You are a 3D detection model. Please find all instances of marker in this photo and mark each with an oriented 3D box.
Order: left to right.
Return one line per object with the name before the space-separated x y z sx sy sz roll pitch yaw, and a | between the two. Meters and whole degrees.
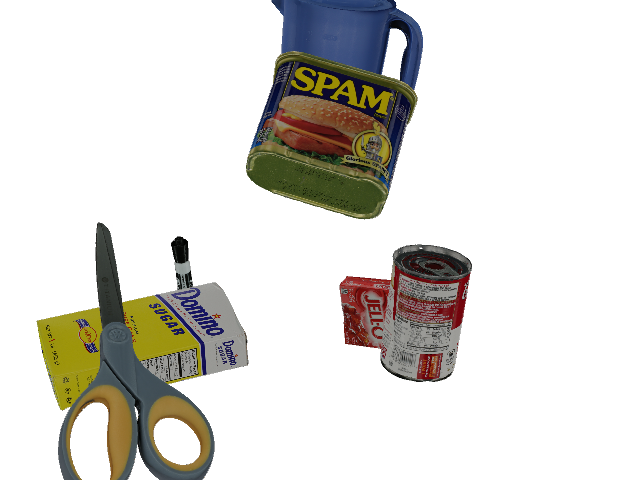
marker | -0.153 0.049 1.208 0.020 0.121 0.020 -3 30 1

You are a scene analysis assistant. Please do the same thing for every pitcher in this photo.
pitcher | 0.020 -0.179 1.288 0.144 0.243 0.149 -7 28 -26

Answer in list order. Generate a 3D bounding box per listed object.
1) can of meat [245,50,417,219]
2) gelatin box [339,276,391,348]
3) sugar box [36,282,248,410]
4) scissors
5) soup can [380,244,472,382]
can of meat | 0.006 -0.071 0.726 0.102 0.084 0.057 16 -28 0
gelatin box | 0.065 0.090 1.327 0.073 0.089 0.030 6 29 22
sugar box | -0.164 0.093 0.981 0.176 0.048 0.093 -14 35 -16
scissors | -0.105 0.070 0.644 0.096 0.201 0.016 14 -45 -10
soup can | 0.090 0.063 0.924 0.068 0.102 0.068 5 22 -2
